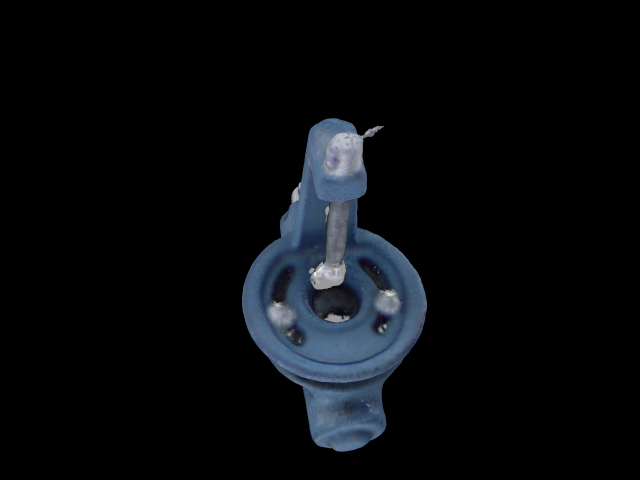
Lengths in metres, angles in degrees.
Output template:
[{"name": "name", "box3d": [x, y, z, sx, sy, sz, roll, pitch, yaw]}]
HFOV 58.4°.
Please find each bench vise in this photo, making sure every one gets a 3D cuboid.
[{"name": "bench vise", "box3d": [-0.007, 0.005, 0.396, 0.122, 0.220, 0.206, -17, 39, -21]}]
